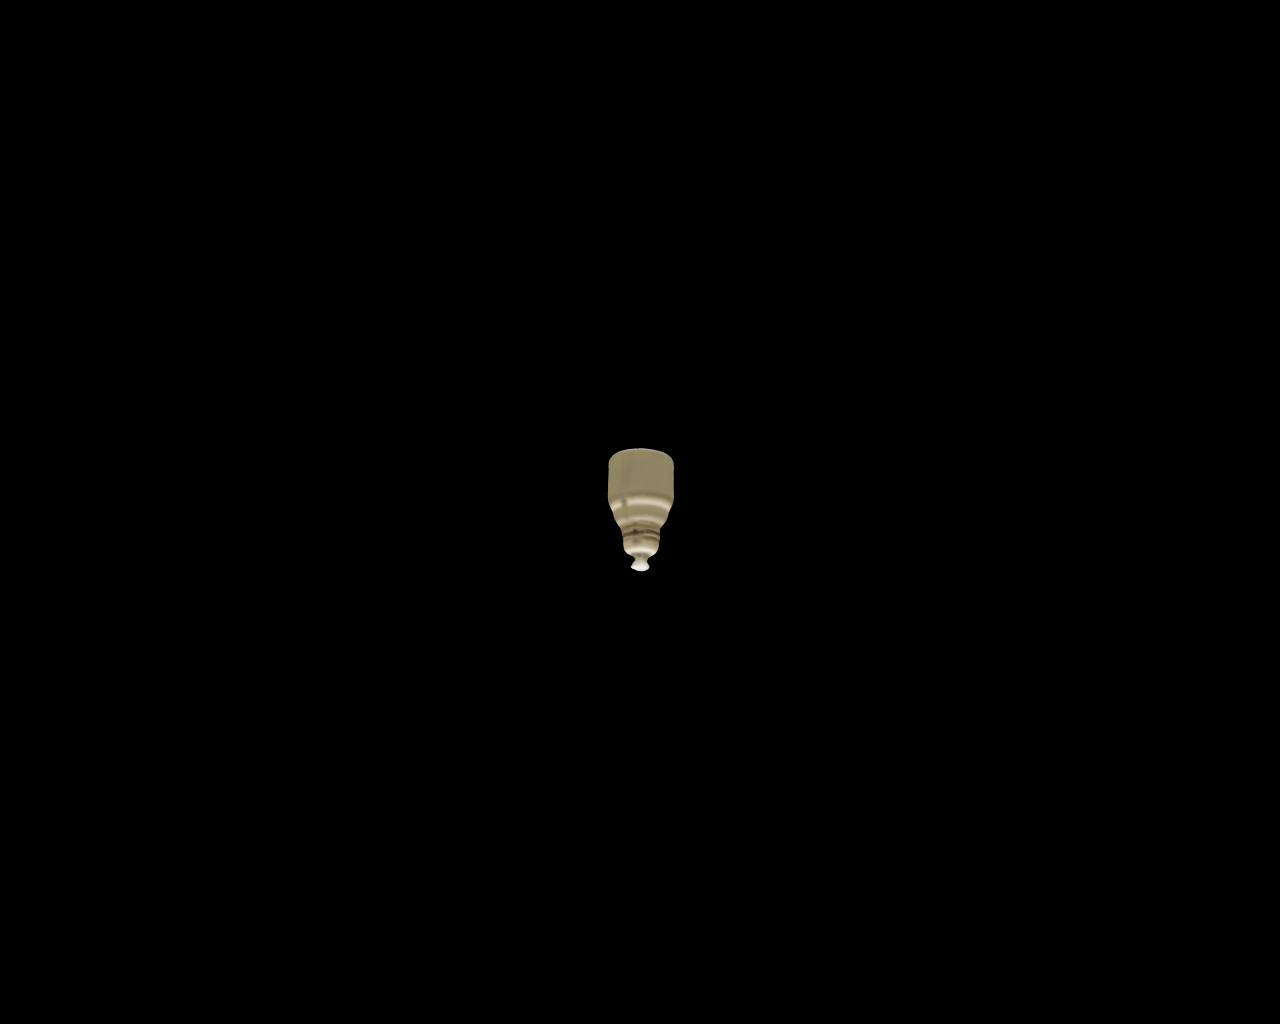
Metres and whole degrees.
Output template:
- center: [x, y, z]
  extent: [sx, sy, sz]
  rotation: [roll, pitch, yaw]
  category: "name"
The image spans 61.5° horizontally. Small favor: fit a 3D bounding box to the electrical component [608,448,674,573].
- center: [0.001, -0.003, 0.650]
  extent: [0.040, 0.078, 0.040]
  rotation: [0, -18, 0]
  category: "electrical component"
